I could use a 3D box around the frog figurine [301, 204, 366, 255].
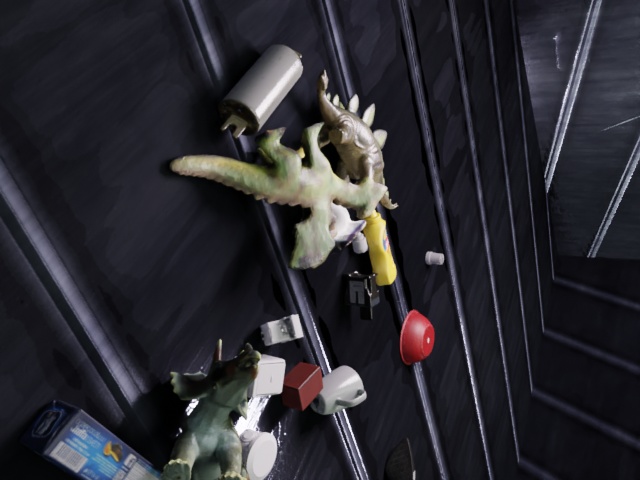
[{"bbox_3d":[0.003,-0.053,1.049,0.140,0.159,0.120,-41,-1,-36],"label":"frog figurine"}]

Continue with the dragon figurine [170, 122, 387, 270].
[{"bbox_3d":[-0.042,-0.066,0.896,0.414,0.242,0.121,-20,2,-36],"label":"dragon figurine"}]
